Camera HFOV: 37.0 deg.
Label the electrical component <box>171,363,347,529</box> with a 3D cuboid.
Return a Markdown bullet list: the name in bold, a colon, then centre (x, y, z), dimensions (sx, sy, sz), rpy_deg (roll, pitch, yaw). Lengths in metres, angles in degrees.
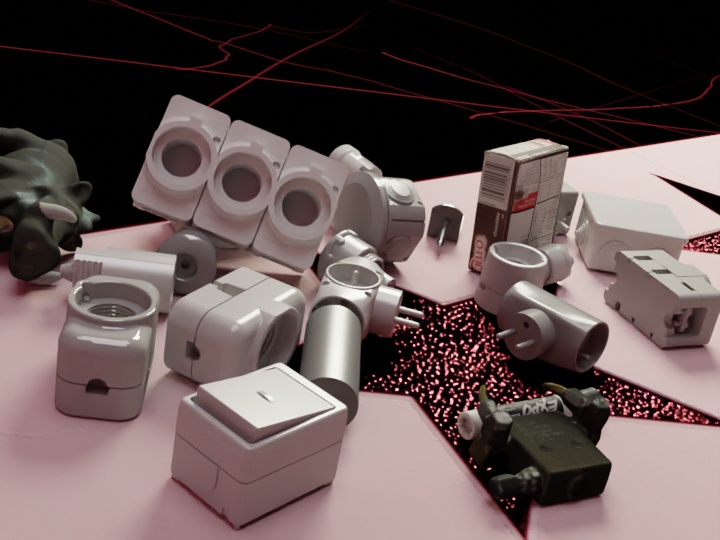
- **electrical component**: centre (-0.053, 0.094, 0.624), dimensions (0.062, 0.061, 0.096), rpy_deg (29, 30, 34)

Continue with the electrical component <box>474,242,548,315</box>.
- **electrical component**: centre (0.127, 0.008, 0.899), dimensions (0.055, 0.047, 0.055), rpy_deg (9, 25, -4)

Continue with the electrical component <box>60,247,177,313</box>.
- **electrical component**: centre (-0.177, 0.006, 0.783), dimensions (0.081, 0.043, 0.043), rpy_deg (7, 25, -7)

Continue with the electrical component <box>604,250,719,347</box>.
- **electrical component**: centre (0.261, 0.023, 0.918), dimensions (0.056, 0.050, 0.089), rpy_deg (-2, 27, -25)

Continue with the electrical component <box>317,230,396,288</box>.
- **electrical component**: centre (0.000, 0.000, 0.869), dimensions (0.062, 0.048, 0.048), rpy_deg (32, 32, 25)

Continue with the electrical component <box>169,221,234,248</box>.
- **electrical component**: centre (-0.114, -0.053, 0.926), dimensions (0.089, 0.050, 0.055), rpy_deg (-1, 27, -24)

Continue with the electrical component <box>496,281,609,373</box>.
- **electrical component**: centre (0.137, 0.047, 0.825), dimensions (0.079, 0.043, 0.077), rpy_deg (-14, 34, -43)

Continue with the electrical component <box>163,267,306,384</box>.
- **electrical component**: centre (-0.080, 0.042, 0.733), dimensions (0.059, 0.053, 0.095), rpy_deg (21, 27, 22)

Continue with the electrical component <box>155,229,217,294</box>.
- **electrical component**: centre (-0.132, -0.011, 0.839), dimensions (0.048, 0.048, 0.062), rpy_deg (10, 17, -2)

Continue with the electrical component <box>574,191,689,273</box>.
- **electrical component**: centre (0.258, -0.032, 1.036), dimensions (0.100, 0.048, 0.099), rpy_deg (10, 25, -3)

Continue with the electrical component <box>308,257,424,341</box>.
- **electrical component**: centre (0.008, 0.028, 0.811), dimensions (0.079, 0.044, 0.077), rpy_deg (15, 25, 7)

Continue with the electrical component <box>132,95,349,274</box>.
- **electrical component**: centre (-0.095, -0.067, 0.858), dimensions (0.150, 0.089, 0.062), rpy_deg (22, -7, -8)

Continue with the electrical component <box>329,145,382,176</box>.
- **electrical component**: centre (-0.006, -0.098, 1.082), dimensions (0.040, 0.040, 0.046), rpy_deg (-15, 41, -44)

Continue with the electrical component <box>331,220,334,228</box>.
- **electrical component**: centre (-0.014, -0.058, 0.996), dimensions (0.035, 0.035, 0.061), rpy_deg (5, 23, -12)

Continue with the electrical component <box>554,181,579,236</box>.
- **electrical component**: centre (0.176, -0.055, 1.053), dimensions (0.083, 0.047, 0.075), rpy_deg (-2, 28, -25)

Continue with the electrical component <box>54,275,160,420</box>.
- **electrical component**: centre (-0.160, 0.044, 0.688), dimensions (0.054, 0.059, 0.095), rpy_deg (8, 25, -7)

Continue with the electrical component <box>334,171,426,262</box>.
- **electrical component**: centre (0.015, -0.044, 0.926), dimensions (0.051, 0.080, 0.080), rpy_deg (2, 26, -32)

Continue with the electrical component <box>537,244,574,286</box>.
- **electrical component**: centre (0.159, -0.002, 0.950), dimensions (0.061, 0.035, 0.035), rpy_deg (-15, 35, -39)
